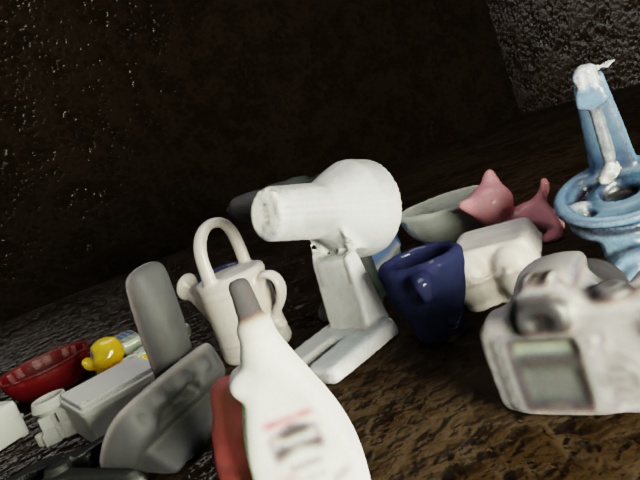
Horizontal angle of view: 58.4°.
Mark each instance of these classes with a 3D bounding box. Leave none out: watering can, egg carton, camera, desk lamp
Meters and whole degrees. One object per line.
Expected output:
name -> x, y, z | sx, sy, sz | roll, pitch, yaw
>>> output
watering can -> -0.125, 0.065, 0.787 | 0.172, 0.194, 0.101 | -19, 9, 13
egg carton -> 0.209, 0.026, 0.676 | 0.107, 0.069, 0.150 | -16, 10, 25
camera -> 0.205, 0.052, 0.426 | 0.142, 0.101, 0.137 | -13, 12, 39
desk lamp -> 0.015, 0.023, 0.664 | 0.117, 0.213, 0.204 | -12, 13, 44

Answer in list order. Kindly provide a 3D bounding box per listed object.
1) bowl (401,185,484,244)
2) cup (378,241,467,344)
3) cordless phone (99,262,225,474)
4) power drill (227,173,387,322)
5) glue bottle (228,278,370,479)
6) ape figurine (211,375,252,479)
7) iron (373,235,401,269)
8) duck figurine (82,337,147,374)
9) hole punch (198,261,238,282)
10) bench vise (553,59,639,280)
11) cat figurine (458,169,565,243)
bowl -> 0.221, -0.033, 0.978 | 0.167, 0.075, 0.167 | -20, 9, 4
cup -> 0.115, 0.062, 0.589 | 0.091, 0.095, 0.118 | -19, 9, 11
cordless phone -> -0.172, 0.124, 0.569 | 0.094, 0.185, 0.148 | -16, 10, 25
power drill -> 0.007, 0.003, 0.814 | 0.229, 0.208, 0.075 | -21, 9, 1
glue bottle -> -0.027, 0.106, 0.391 | 0.078, 0.173, 0.037 | -22, 9, -7
ape figurine -> -0.058, 0.150, 0.460 | 0.076, 0.092, 0.077 | -28, 12, -38
iron -> 0.049, -0.004, 0.977 | 0.118, 0.141, 0.259 | -17, 10, 23
duck figurine -> -0.295, 0.180, 0.830 | 0.104, 0.086, 0.077 | -19, 9, 8
hole punch -> -0.158, 0.092, 1.033 | 0.109, 0.091, 0.101 | -23, 9, -12
bench vise -> 0.290, -0.072, 0.592 | 0.121, 0.220, 0.207 | -19, 9, 12
cat figurine -> 0.269, -0.047, 0.817 | 0.127, 0.118, 0.067 | -17, 10, 23
